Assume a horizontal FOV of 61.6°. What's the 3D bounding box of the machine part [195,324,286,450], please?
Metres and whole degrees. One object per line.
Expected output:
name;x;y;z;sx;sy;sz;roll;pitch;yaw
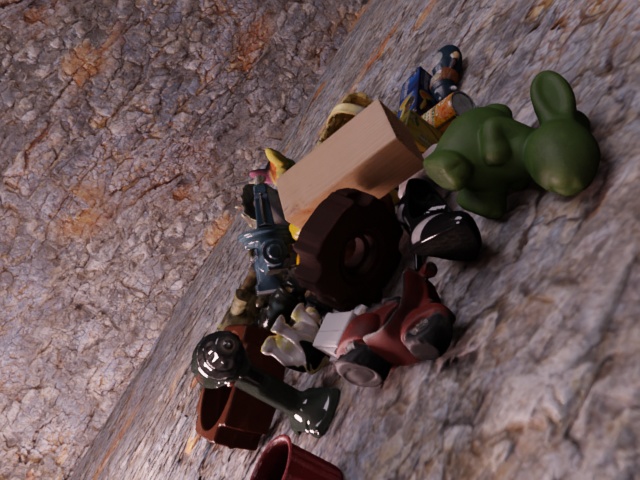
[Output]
machine part;-0.139;0.254;0.943;0.201;0.087;0.201;-22;52;62

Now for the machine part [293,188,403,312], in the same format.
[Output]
machine part;0.045;0.017;0.771;0.056;0.179;0.179;22;78;48

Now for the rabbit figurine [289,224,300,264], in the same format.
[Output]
rabbit figurine;-0.002;-0.003;1.063;0.162;0.122;0.173;-72;3;-50

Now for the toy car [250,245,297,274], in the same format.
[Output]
toy car;-0.105;0.039;1.293;0.109;0.103;0.162;-61;10;-1

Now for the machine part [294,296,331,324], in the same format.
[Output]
machine part;-0.020;0.140;0.966;0.139;0.039;0.084;-57;21;-6

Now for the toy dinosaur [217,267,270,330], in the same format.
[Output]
toy dinosaur;-0.178;0.202;1.212;0.198;0.105;0.471;-60;5;19

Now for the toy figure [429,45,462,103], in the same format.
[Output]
toy figure;0.241;-0.316;1.039;0.064;0.058;0.154;80;-156;-50

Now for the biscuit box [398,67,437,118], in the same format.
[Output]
biscuit box;0.196;-0.266;1.060;0.059;0.063;0.203;-43;21;37

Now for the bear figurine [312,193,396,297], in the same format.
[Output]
bear figurine;0.044;-0.003;0.890;0.120;0.131;0.196;9;58;45

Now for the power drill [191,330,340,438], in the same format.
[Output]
power drill;-0.080;0.195;0.733;0.232;0.207;0.086;-34;34;60

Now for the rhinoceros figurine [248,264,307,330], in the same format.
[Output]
rhinoceros figurine;-0.070;0.130;1.049;0.112;0.073;0.190;-24;-31;-53

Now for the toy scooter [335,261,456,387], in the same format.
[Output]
toy scooter;0.093;0.095;0.645;0.184;0.075;0.135;-37;25;45

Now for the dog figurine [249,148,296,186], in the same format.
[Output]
dog figurine;-0.052;-0.114;1.226;0.108;0.219;0.192;-53;15;27

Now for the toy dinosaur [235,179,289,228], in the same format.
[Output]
toy dinosaur;-0.116;-0.078;1.394;0.131;0.192;0.405;-60;15;-4

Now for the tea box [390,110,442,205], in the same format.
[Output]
tea box;0.132;-0.131;0.926;0.169;0.098;0.068;-42;20;47

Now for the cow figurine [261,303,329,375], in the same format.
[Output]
cow figurine;-0.016;0.152;0.839;0.068;0.098;0.167;-61;-14;15

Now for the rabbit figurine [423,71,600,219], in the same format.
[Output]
rabbit figurine;0.232;-0.094;0.588;0.159;0.121;0.170;-53;33;-11

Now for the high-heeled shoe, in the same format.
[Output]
high-heeled shoe;0.146;-0.044;0.671;0.248;0.086;0.145;112;162;-75

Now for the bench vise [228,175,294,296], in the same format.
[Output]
bench vise;-0.110;-0.011;1.115;0.223;0.129;0.240;88;172;-80
